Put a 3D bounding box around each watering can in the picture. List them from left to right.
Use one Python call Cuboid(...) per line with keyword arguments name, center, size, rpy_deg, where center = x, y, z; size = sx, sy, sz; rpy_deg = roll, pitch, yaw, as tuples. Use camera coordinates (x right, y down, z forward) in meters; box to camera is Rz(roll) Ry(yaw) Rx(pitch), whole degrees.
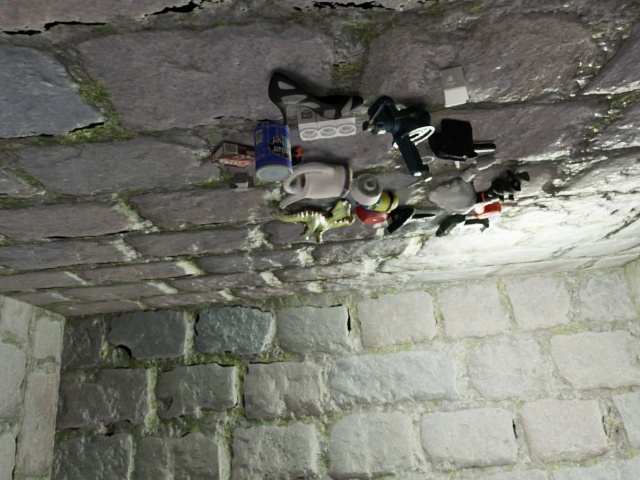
Cuboid(name="watering can", center=(-0.019, -0.182, 1.738), size=(0.224, 0.105, 0.342), rpy_deg=(-2, 163, -15))

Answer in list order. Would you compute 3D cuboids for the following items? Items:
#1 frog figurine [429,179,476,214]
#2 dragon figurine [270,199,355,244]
Cuboid(name="frog figurine", center=(0.497, -0.165, 1.928), size=(0.159, 0.125, 0.134), rpy_deg=(7, 126, -9))
Cuboid(name="dragon figurine", center=(0.006, -0.103, 2.054), size=(0.240, 0.124, 0.407), rpy_deg=(-33, 154, 21))
